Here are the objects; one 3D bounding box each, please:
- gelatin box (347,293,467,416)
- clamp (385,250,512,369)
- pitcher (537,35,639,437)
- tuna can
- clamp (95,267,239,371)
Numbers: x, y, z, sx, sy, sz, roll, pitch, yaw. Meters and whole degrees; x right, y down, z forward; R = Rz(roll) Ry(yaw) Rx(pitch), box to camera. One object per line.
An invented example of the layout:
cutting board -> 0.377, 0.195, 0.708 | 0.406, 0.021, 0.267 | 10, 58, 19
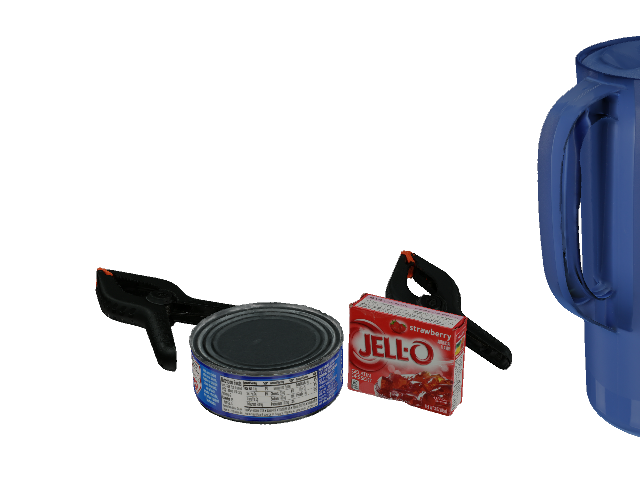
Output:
gelatin box -> 0.064, 0.086, 0.811 | 0.089, 0.073, 0.030 | 12, 24, 26
clamp -> 0.125, 0.079, 1.104 | 0.120, 0.171, 0.039 | 2, -43, -12
pitcher -> 0.213, 0.001, 0.656 | 0.149, 0.243, 0.144 | 3, 22, 16
tuna can -> -0.029, 0.067, 0.597 | 0.086, 0.034, 0.086 | -1, 22, 0
clamp -> -0.170, 0.077, 1.121 | 0.210, 0.036, 0.164 | 19, 21, 28
